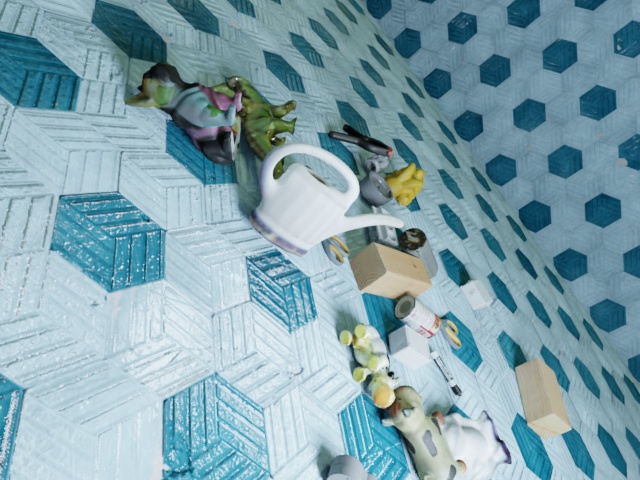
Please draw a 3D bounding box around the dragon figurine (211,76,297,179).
[{"bbox_3d":[-0.178,-0.279,1.222,0.242,0.120,0.420,21,36,-16],"label":"dragon figurine"}]

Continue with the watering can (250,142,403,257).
[{"bbox_3d":[0.003,-0.054,1.072,0.344,0.222,0.106,35,14,-28],"label":"watering can"}]

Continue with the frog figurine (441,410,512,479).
[{"bbox_3d":[0.295,0.434,1.080,0.159,0.120,0.140,-2,60,-13],"label":"frog figurine"}]
